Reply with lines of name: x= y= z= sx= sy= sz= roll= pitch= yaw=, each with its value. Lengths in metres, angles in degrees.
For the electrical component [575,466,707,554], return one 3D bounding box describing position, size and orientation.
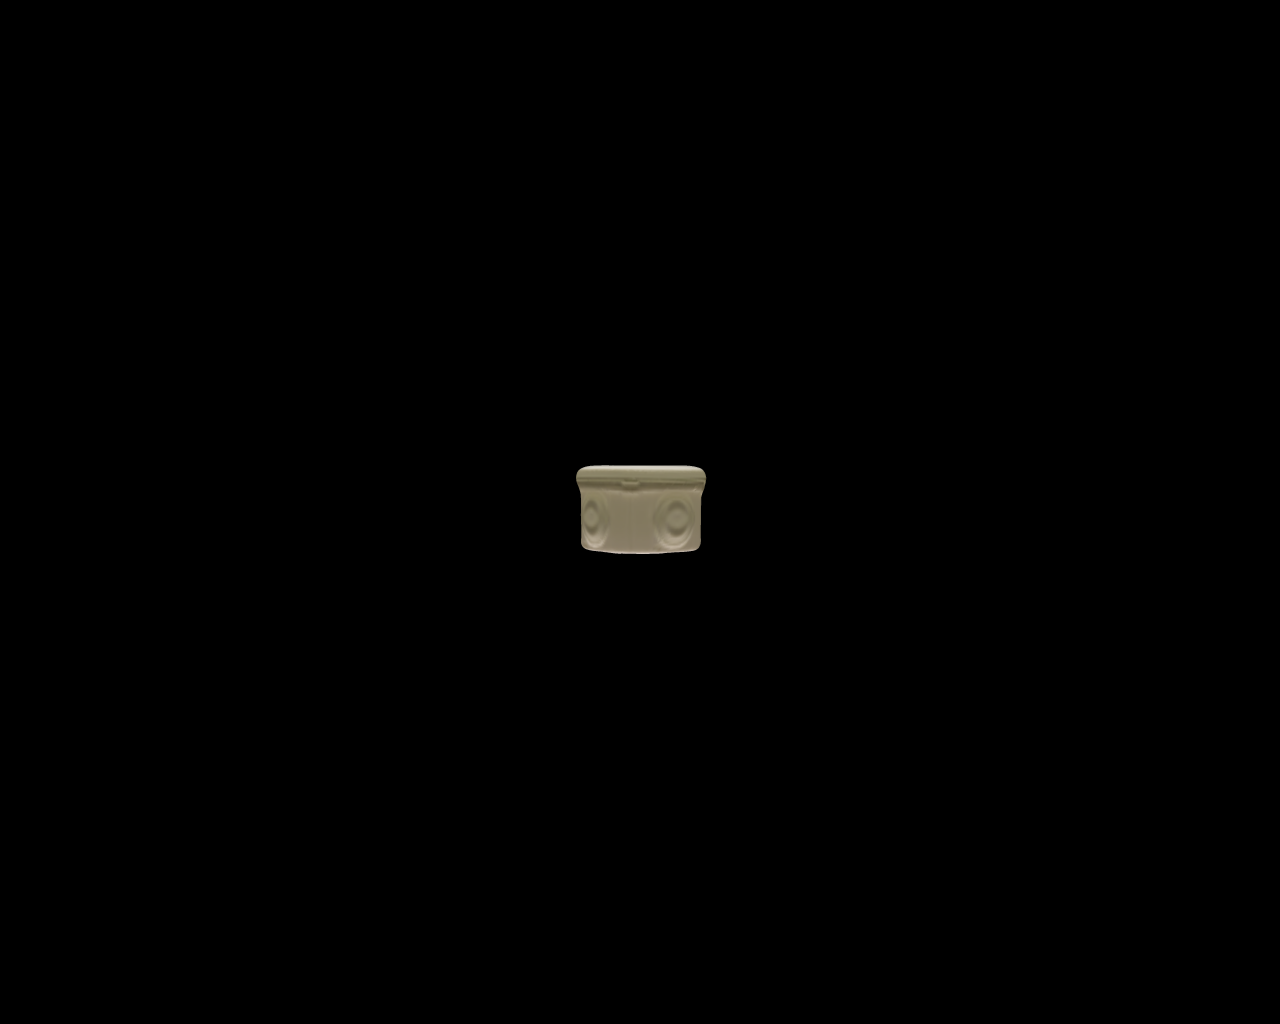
electrical component: x=0.001 y=-0.003 z=0.650 sx=0.080 sy=0.051 sz=0.080 roll=0 pitch=2 yaw=0
